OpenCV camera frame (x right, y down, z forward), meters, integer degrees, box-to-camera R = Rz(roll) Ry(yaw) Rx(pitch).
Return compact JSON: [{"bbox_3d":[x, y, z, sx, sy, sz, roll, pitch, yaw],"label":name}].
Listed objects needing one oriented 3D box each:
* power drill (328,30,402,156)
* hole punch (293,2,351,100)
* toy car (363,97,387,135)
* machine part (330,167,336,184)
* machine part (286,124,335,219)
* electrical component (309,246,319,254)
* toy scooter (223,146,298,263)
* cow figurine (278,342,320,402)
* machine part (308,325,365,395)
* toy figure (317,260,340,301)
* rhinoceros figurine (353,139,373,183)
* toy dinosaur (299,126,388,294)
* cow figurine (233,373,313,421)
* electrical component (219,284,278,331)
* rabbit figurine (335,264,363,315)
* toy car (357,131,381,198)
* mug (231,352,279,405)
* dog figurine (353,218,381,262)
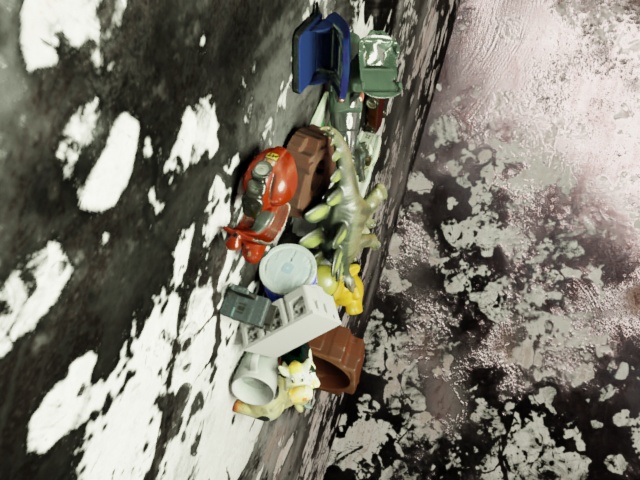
[{"bbox_3d":[0.072,-0.267,0.962,0.207,0.086,0.231,-172,-102,-78],"label":"power drill"},{"bbox_3d":[0.014,-0.303,0.883,0.142,0.092,0.116,88,18,-44],"label":"hole punch"},{"bbox_3d":[0.149,-0.358,1.452,0.089,0.053,0.202,-59,166,-17],"label":"toy car"},{"bbox_3d":[0.014,-0.149,1.100,0.138,0.039,0.084,-61,156,15],"label":"machine part"},{"bbox_3d":[-0.020,-0.123,0.981,0.179,0.056,0.179,21,90,-76],"label":"machine part"},{"bbox_3d":[-0.003,-0.004,1.244,0.102,0.045,0.078,-58,161,-51],"label":"electrical component"},{"bbox_3d":[-0.091,-0.044,0.776,0.135,0.075,0.183,-33,142,-69],"label":"toy scooter"},{"bbox_3d":[-0.042,0.230,0.997,0.167,0.068,0.098,-124,-157,-79],"label":"cow figurine"},{"bbox_3d":[-0.006,0.251,1.181,0.201,0.201,0.087,88,19,-52],"label":"machine part"},{"bbox_3d":[0.005,0.110,1.282,0.180,0.082,0.089,115,-26,-62],"label":"toy figure"},{"bbox_3d":[0.075,-0.196,1.310,0.190,0.073,0.112,-34,127,-67],"label":"rhinoceros figurine"},{"bbox_3d":[0.044,-0.045,1.025,0.198,0.105,0.470,-53,150,-38],"label":"toy dinosaur"},{"bbox_3d":[-0.082,0.313,1.103,0.195,0.127,0.085,1,107,-74],"label":"cow figurine"},{"bbox_3d":[-0.114,0.106,0.843,0.119,0.075,0.047,71,36,-75],"label":"electrical component"},{"bbox_3d":[0.060,0.135,1.530,0.173,0.122,0.162,9,104,-57],"label":"rabbit figurine"},{"bbox_3d":[0.107,-0.194,1.420,0.056,0.074,0.201,79,28,-70],"label":"toy car"},{"bbox_3d":[-0.115,0.232,1.000,0.107,0.081,0.109,-77,166,-55],"label":"mug"},{"bbox_3d":[0.059,-0.049,1.387,0.121,0.172,0.190,-37,143,11],"label":"dog figurine"}]
